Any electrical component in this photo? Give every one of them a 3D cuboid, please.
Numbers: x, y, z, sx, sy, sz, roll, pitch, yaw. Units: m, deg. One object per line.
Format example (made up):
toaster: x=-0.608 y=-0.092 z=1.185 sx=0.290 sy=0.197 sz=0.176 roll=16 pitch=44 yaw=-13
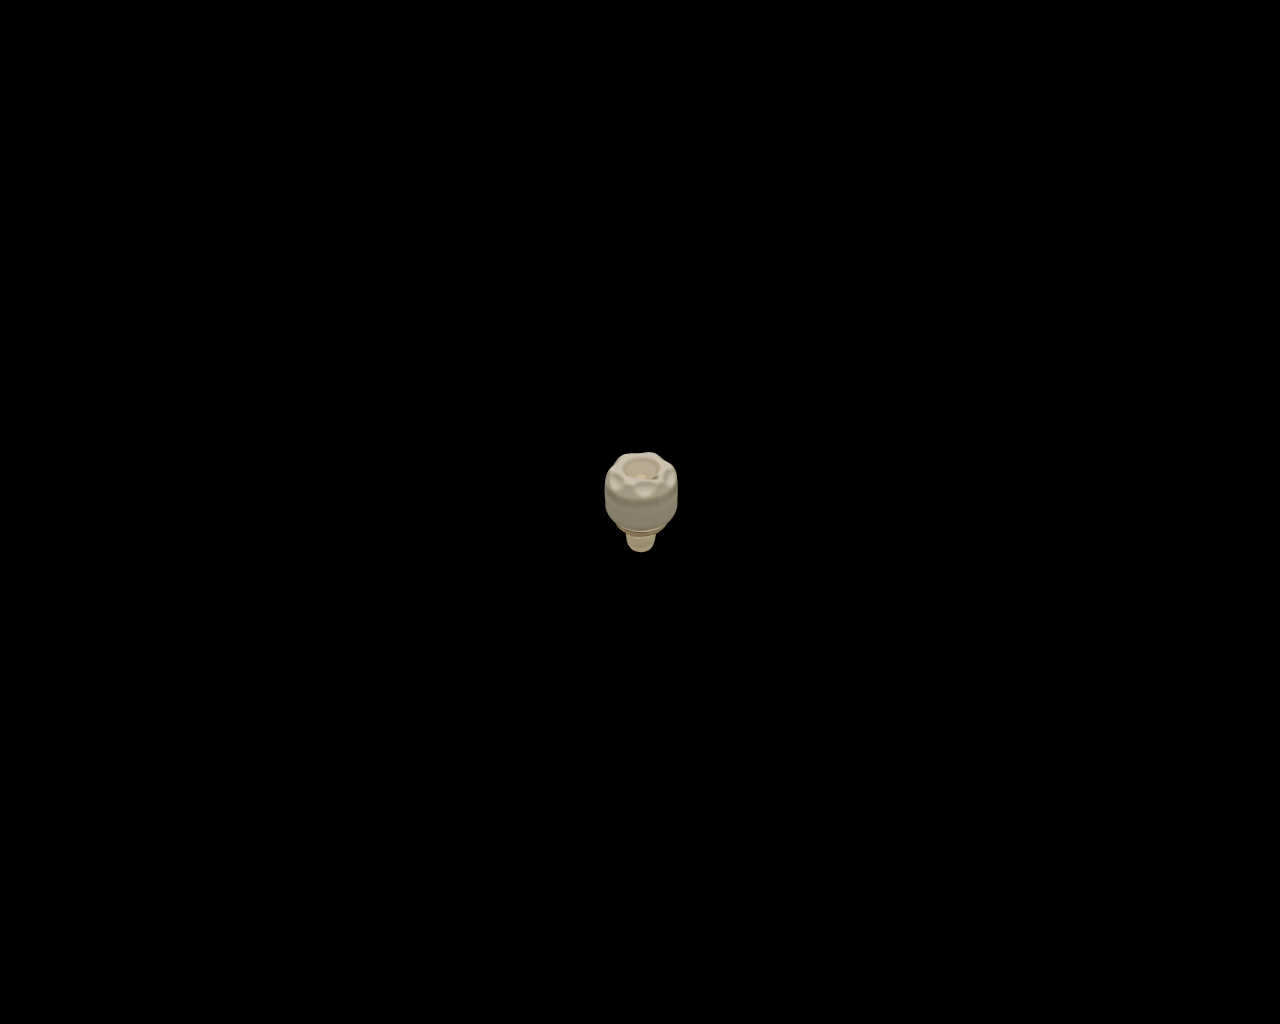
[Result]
electrical component: x=0.001 y=-0.003 z=0.650 sx=0.043 sy=0.062 sz=0.043 roll=0 pitch=36 yaw=0
